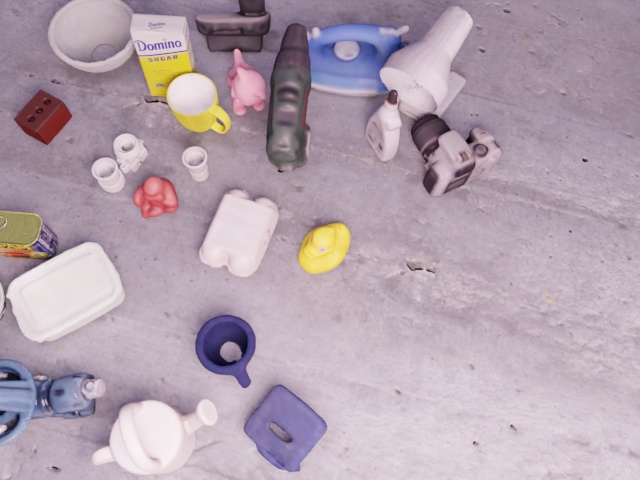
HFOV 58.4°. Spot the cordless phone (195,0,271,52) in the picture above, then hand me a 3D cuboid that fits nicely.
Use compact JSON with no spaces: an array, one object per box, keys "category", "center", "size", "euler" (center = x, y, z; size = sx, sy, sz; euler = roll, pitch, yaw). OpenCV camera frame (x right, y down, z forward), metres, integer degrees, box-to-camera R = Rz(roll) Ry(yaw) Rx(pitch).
[{"category":"cordless phone","center":[-0.168,-0.451,1.090],"size":[0.147,0.185,0.094],"euler":[-6,70,-5]}]

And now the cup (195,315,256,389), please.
[{"category":"cup","center":[-0.137,0.183,0.900],"size":[0.092,0.095,0.117],"euler":[-28,73,-13]}]

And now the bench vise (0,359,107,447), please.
[{"category":"bench vise","center":[-0.423,0.210,0.806],"size":[0.207,0.220,0.121],"euler":[-25,72,-12]}]

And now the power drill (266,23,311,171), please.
[{"category":"power drill","center":[-0.053,-0.223,0.998],"size":[0.075,0.208,0.229],"euler":[4,69,-1]}]

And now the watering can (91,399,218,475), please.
[{"category":"watering can","center":[-0.234,0.273,0.807],"size":[0.173,0.194,0.101],"euler":[-42,76,-16]}]

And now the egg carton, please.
[{"category":"egg carton","center":[-0.137,-0.013,0.988],"size":[0.107,0.069,0.150],"euler":[17,69,3]}]

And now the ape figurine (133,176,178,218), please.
[{"category":"ape figurine","center":[-0.284,-0.081,0.993],"size":[0.077,0.092,0.076],"euler":[25,70,7]}]

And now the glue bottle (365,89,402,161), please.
[{"category":"glue bottle","center":[0.120,-0.213,1.022],"size":[0.037,0.173,0.078],"euler":[-24,72,-11]}]

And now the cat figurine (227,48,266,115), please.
[{"category":"cat figurine","center":[-0.139,-0.296,1.069],"size":[0.067,0.118,0.127],"euler":[-15,71,-8]}]

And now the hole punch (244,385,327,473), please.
[{"category":"hole punch","center":[-0.052,0.288,0.867],"size":[0.108,0.091,0.101],"euler":[38,72,11]}]

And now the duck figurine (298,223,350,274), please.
[{"category":"duck figurine","center":[0.009,0.004,0.981],"size":[0.105,0.086,0.077],"euler":[-41,76,-16]}]

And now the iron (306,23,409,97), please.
[{"category":"iron","center":[0.044,-0.362,1.092],"size":[0.258,0.141,0.118],"euler":[0,69,-3]}]

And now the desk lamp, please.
[{"category":"desk lamp","center":[0.197,-0.306,1.041],"size":[0.118,0.213,0.203],"euler":[34,71,10]}]

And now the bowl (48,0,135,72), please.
[{"category":"bowl","center":[-0.428,-0.386,1.110],"size":[0.167,0.075,0.167],"euler":[1,69,-3]}]

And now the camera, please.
[{"category":"camera","center":[0.241,-0.174,1.053],"size":[0.143,0.101,0.136],"euler":[-26,73,-12]}]
